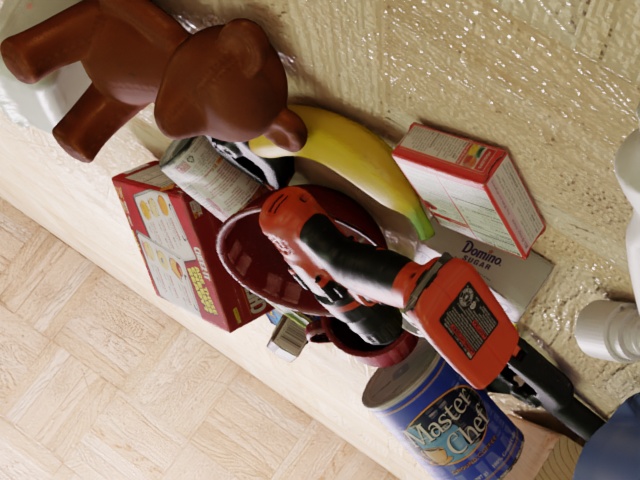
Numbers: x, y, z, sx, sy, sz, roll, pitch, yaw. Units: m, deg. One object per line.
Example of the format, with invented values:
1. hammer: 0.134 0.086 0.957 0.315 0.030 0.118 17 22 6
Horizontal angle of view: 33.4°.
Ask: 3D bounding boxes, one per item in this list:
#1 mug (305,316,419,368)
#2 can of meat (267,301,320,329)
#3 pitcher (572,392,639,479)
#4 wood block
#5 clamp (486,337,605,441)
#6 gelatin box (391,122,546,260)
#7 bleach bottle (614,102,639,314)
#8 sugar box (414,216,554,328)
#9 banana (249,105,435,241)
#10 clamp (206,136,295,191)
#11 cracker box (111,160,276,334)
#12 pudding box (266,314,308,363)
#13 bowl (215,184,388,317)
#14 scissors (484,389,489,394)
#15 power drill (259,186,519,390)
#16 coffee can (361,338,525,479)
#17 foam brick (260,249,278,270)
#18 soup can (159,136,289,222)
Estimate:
1. mug: 0.043 0.083 1.056 0.081 0.117 0.093 54 -159 -67
2. can of meat: -0.023 0.031 1.095 0.102 0.084 0.057 38 168 -8
3. pitcher: 0.307 0.213 0.756 0.149 0.145 0.243 38 165 -23
4. wood block: 0.239 0.256 1.139 0.090 0.091 0.206 35 174 -2
5. clamp: 0.192 0.132 0.996 0.165 0.036 0.209 24 166 41
6. gelatin box: 0.096 -0.031 0.675 0.073 0.030 0.089 24 163 40
7. bleach bottle: 0.191 0.015 0.520 0.103 0.068 0.250 23 160 43
8. sugar box: 0.117 0.035 0.825 0.093 0.048 0.176 34 168 12
9. banana: 0.004 -0.061 0.758 0.198 0.037 0.070 32 135 43
10. clamp: -0.081 -0.095 0.894 0.120 0.039 0.171 28 165 35
11. cracker box: -0.146 0.000 1.216 0.214 0.072 0.164 15 127 58
12. pudding box: -0.014 0.077 1.170 0.039 0.113 0.090 33 168 1
13. bowl: -0.006 0.001 0.925 0.162 0.055 0.162 11 145 8
14. scissors: 0.115 0.113 1.185 0.202 0.016 0.096 29 160 50
15. power drill: 0.055 0.045 0.798 0.188 0.057 0.184 21 160 48
16. coffee can: 0.126 0.182 1.094 0.140 0.102 0.103 48 165 -12
17. foam brick: -0.032 -0.003 1.011 0.051 0.078 0.053 41 167 -27
18. soup can: -0.088 -0.060 0.977 0.102 0.068 0.069 41 167 -18
